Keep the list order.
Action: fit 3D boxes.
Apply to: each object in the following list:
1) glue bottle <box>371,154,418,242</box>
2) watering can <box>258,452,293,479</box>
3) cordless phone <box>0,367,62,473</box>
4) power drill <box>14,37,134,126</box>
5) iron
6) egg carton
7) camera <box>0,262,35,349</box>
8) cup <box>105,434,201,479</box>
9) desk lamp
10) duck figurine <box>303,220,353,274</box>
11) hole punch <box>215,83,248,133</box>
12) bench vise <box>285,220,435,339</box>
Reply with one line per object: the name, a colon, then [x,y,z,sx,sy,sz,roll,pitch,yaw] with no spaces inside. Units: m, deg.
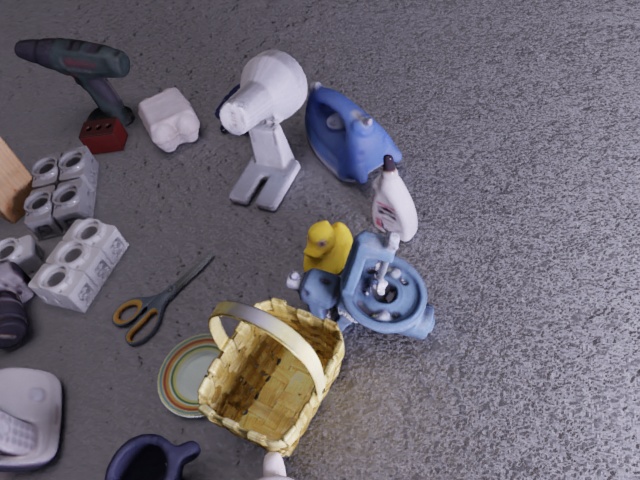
glue bottle: [0.112,-0.070,0.898,0.078,0.173,0.037,25,61,28]
watering can: [-0.046,0.315,0.613,0.101,0.194,0.172,-28,52,-10]
cordless phone: [-0.435,0.223,0.774,0.094,0.185,0.147,-18,51,-2]
power drill: [-0.495,-0.332,1.210,0.229,0.209,0.075,0,52,12]
iron: [0.032,-0.221,1.054,0.119,0.142,0.257,-33,53,-14]
egg carton: [-0.315,-0.254,1.201,0.107,0.069,0.150,-29,52,-11]
camera: [-0.548,0.115,0.938,0.143,0.101,0.136,-31,52,-13]
cup: [-0.197,0.298,0.723,0.118,0.095,0.091,-26,51,-9]
desk lamp: [-0.100,-0.198,1.017,0.117,0.214,0.203,11,55,20]
duck figurine: [0.008,0.003,0.918,0.077,0.086,0.105,22,60,27]
hole punch: [-0.160,-0.281,1.175,0.100,0.091,0.109,13,56,21]
bench vise: [0.048,0.064,0.775,0.207,0.220,0.121,-7,51,7]
